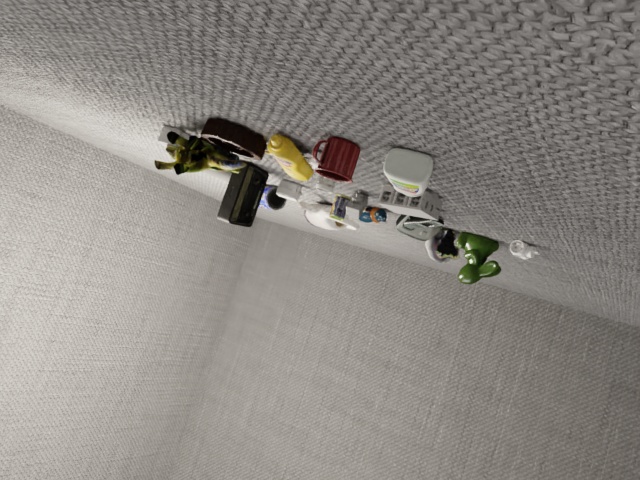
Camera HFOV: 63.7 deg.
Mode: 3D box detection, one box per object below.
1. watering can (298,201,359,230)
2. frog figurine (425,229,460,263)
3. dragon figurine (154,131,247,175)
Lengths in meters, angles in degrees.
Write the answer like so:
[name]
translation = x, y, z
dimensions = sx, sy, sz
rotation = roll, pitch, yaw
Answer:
[watering can]
translation = 0.007, -0.111, 2.196
dimensions = 0.345, 0.104, 0.225
rotation = 21, 175, -34
[frog figurine]
translation = 0.436, 0.015, 1.885
dimensions = 0.136, 0.123, 0.160
rotation = 53, 178, -9
[dragon figurine]
translation = -0.329, -0.240, 1.551
dimensions = 0.412, 0.121, 0.243
rotation = 17, -172, 25
